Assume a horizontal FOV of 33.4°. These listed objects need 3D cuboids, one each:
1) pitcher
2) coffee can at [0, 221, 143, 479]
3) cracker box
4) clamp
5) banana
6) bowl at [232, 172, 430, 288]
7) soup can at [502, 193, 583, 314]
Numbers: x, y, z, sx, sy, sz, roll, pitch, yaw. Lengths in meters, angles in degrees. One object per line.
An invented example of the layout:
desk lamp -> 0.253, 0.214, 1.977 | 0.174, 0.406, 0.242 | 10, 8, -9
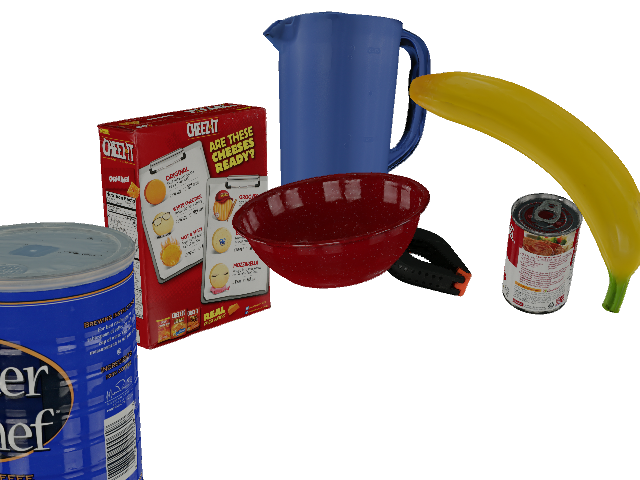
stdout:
pitcher -> 0.026, -0.119, 1.141 | 0.149, 0.243, 0.144 | 5, 7, 22
coffee can -> -0.146, 0.070, 0.561 | 0.103, 0.140, 0.103 | 0, 16, 0
cracker box -> -0.131, -0.019, 1.055 | 0.072, 0.214, 0.163 | 13, 21, 42
clamp -> 0.079, 0.004, 1.266 | 0.210, 0.036, 0.164 | 36, 41, 25
banana -> 0.140, -0.049, 0.668 | 0.070, 0.198, 0.037 | -42, -14, 8
bowl -> 0.012, -0.004, 0.873 | 0.162, 0.055, 0.162 | -8, 21, 3
soup can -> 0.217, 0.014, 1.053 | 0.068, 0.102, 0.068 | -1, 37, 0
